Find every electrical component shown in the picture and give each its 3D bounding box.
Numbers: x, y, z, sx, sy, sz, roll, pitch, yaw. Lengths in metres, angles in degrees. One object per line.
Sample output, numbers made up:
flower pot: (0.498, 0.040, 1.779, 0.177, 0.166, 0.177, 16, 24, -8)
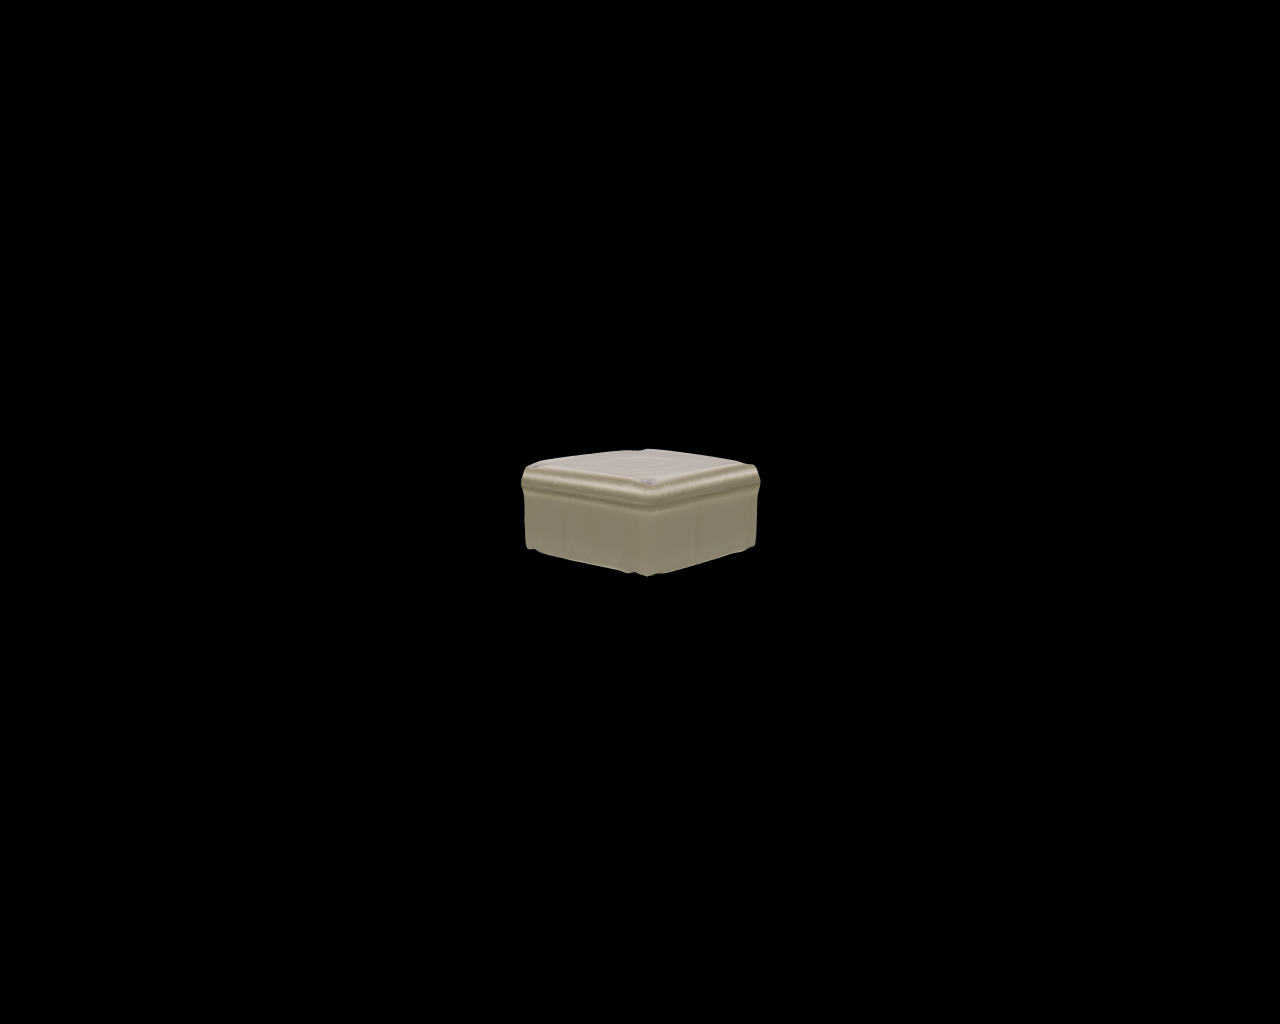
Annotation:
electrical component: (0.001, -0.003, 0.650, 0.109, 0.056, 0.109, 10, 15, 42)
